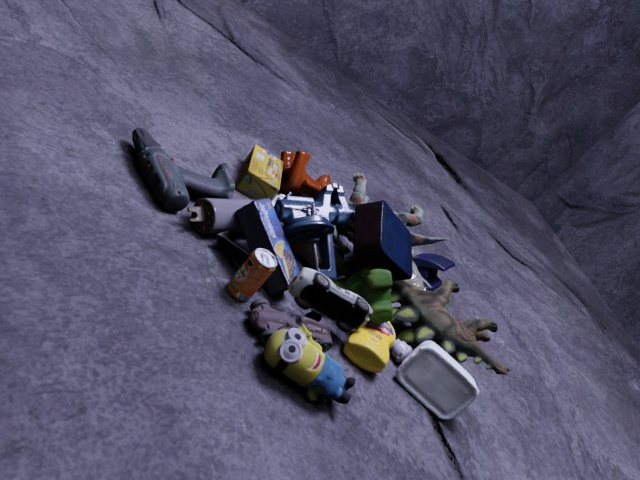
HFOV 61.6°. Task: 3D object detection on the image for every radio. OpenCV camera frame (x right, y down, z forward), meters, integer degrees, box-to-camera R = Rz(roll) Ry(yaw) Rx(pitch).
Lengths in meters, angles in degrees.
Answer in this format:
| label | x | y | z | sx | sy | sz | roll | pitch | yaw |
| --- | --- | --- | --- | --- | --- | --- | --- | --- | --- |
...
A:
| label | x | y | z | sx | sy | sz | roll | pitch | yaw |
| --- | --- | --- | --- | --- | --- | --- | --- | --- | --- |
| radio | 0.153 | 0.006 | 1.270 | 0.229 | 0.073 | 0.131 | 40 | 48 | -57 |

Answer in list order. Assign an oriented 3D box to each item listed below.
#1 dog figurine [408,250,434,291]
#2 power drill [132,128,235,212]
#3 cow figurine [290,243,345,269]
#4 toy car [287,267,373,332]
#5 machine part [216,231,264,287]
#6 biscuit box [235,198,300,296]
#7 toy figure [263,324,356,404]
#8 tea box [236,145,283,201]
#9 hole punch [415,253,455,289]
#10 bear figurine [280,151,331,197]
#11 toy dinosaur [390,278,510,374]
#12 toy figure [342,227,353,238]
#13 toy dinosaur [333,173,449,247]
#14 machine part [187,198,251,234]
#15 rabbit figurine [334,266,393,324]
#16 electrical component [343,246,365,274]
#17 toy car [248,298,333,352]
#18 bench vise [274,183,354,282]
| label | x | y | z | sx | sy | sz | roll | pitch | yaw |
| --- | --- | --- | --- | --- | --- | --- | --- | --- | --- |
| dog figurine | 0.259 | 0.113 | 1.526 | 0.190 | 0.121 | 0.172 | 53 | 30 | -6 |
| power drill | -0.303 | -0.155 | 1.208 | 0.207 | 0.086 | 0.232 | 15 | 37 | -47 |
| cow figurine | -0.017 | 0.001 | 1.333 | 0.195 | 0.085 | 0.127 | 45 | 33 | 15 |
| toy car | 0.024 | 0.127 | 1.114 | 0.201 | 0.073 | 0.056 | 32 | 18 | -28 |
| machine part | -0.161 | 0.036 | 1.117 | 0.139 | 0.084 | 0.039 | 39 | 51 | 17 |
| biscuit box | -0.108 | 0.013 | 1.145 | 0.059 | 0.063 | 0.202 | -17 | 83 | -57 |
| toy figure | -0.022 | 0.233 | 0.979 | 0.180 | 0.089 | 0.082 | 41 | 24 | -17 |
| tea box | -0.158 | -0.173 | 1.433 | 0.098 | 0.068 | 0.170 | 31 | 29 | -16 |
| hole punch | 0.349 | 0.081 | 1.680 | 0.116 | 0.092 | 0.142 | 45 | 31 | 18 |
| bear figurine | -0.019 | -0.171 | 1.542 | 0.196 | 0.132 | 0.120 | 12 | 1 | -33 |
| toy dinosaur | 0.262 | 0.177 | 1.324 | 0.198 | 0.104 | 0.472 | -26 | 48 | -27 |
| toy figure | 0.091 | -0.036 | 1.558 | 0.154 | 0.058 | 0.064 | 38 | 44 | -8 |
| toy dinosaur | 0.148 | -0.041 | 1.445 | 0.405 | 0.131 | 0.192 | 26 | 59 | 6 |
| machine part | -0.197 | -0.052 | 1.191 | 0.079 | 0.079 | 0.243 | 52 | 28 | 22 |
| rabbit figurine | 0.069 | 0.112 | 1.224 | 0.170 | 0.121 | 0.159 | -4 | 16 | -6 |
| electrical component | 0.084 | 0.064 | 1.362 | 0.119 | 0.048 | 0.074 | 54 | -15 | 41 |
| toy car | -0.052 | 0.170 | 1.069 | 0.202 | 0.053 | 0.089 | 18 | 31 | -35 |
| bench vise | 0.004 | -0.007 | 1.210 | 0.223 | 0.129 | 0.240 | 8 | 66 | -40 |
